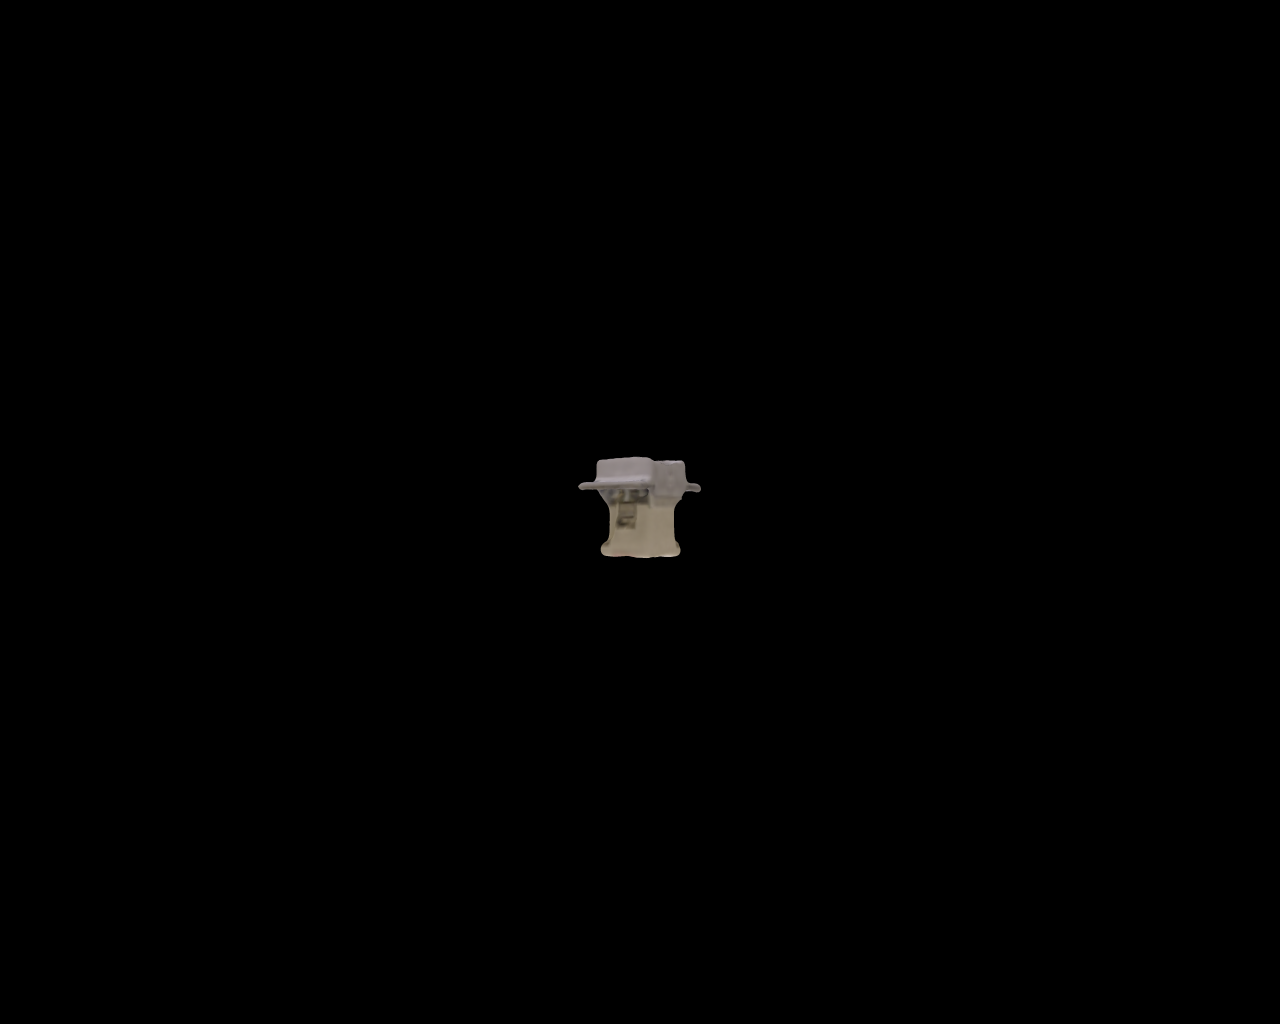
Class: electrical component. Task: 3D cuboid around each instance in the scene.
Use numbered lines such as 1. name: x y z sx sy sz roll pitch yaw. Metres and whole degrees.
1. electrical component: 0.001 -0.003 0.650 0.042 0.063 0.081 0 0 32
